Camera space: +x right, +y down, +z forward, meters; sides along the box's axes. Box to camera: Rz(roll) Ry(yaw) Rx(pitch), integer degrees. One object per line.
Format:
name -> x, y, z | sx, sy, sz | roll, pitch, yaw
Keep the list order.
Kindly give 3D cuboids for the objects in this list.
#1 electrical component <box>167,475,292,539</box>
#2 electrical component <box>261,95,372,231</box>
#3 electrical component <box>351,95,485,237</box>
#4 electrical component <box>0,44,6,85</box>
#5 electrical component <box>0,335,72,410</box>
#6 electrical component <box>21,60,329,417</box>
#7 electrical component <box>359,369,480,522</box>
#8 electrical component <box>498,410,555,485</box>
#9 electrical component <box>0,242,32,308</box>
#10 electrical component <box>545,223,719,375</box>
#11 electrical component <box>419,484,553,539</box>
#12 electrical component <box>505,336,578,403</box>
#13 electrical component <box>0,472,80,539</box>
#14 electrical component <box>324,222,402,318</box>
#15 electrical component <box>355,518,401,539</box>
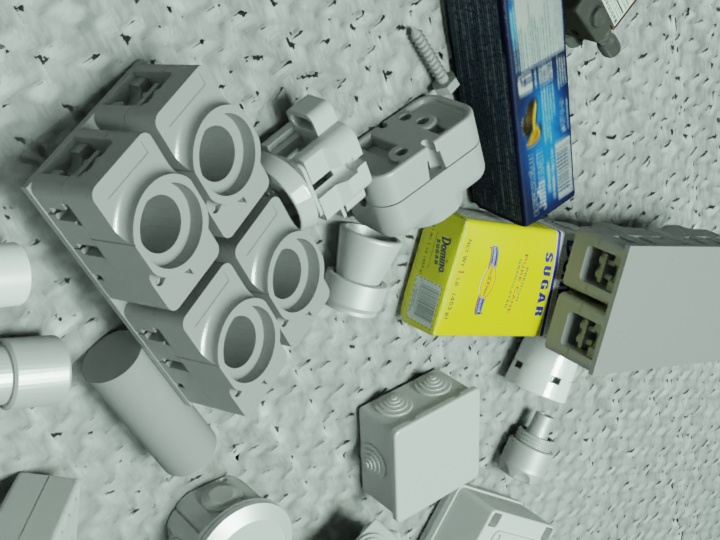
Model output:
electrical component -> -0.092, 0.188, 0.749 | 0.080, 0.051, 0.080 | -20, 123, -34
electrical component -> -0.034, -0.060, 0.673 | 0.057, 0.058, 0.078 | -42, 133, -23
electrical component -> 0.037, -0.068, 0.735 | 0.095, 0.054, 0.059 | -37, 131, -23
electrical component -> -0.222, -0.105, 0.466 | 0.113, 0.078, 0.057 | -17, 118, -35
electrical component -> -0.198, 0.058, 0.596 | 0.078, 0.040, 0.040 | -2, 112, -41
electrical component -> -0.092, -0.013, 0.619 | 0.105, 0.060, 0.186 | -57, 138, -31
electrical component -> 0.046, 0.135, 0.849 | 0.100, 0.048, 0.099 | -23, 124, -33
electrical component -> 0.153, 0.157, 0.960 | 0.043, 0.043, 0.062 | 18, 96, -45
electrical component -> -0.207, 0.004, 0.562 | 0.065, 0.044, 0.044 | -6, 115, -45
electrical component -> 0.242, 0.021, 0.894 | 0.186, 0.060, 0.105 | -1, 110, -41
electrical component -> 0.104, 0.253, 0.954 | 0.109, 0.056, 0.108 | 27, 92, -46
electrical component -> 0.158, 0.082, 0.920 | 0.055, 0.055, 0.047 | 20, 93, -45
electrical component -> -0.209, 0.156, 0.619 | 0.076, 0.083, 0.047 | 8, 109, -4
electrical component -> 0.000, 0.000, 0.742 | 0.045, 0.045, 0.055 | 5, 107, -43
electrical component -> 0.000, 0.246, 0.839 | 0.099, 0.048, 0.099 | -45, 165, -17
